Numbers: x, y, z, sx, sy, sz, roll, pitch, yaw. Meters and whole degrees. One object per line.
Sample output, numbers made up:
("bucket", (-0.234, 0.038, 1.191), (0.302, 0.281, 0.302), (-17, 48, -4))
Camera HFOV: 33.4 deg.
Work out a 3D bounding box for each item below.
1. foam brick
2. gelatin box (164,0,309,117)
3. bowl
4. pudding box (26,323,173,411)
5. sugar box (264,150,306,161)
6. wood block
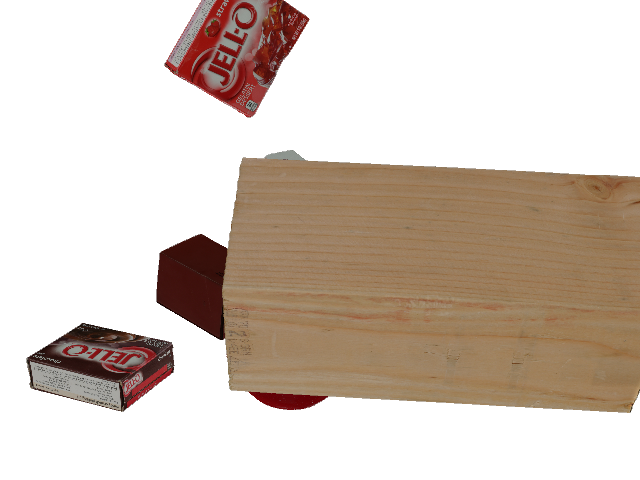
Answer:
("foam brick", (-0.092, 0.038, 0.894), (0.078, 0.051, 0.052), (27, 33, 31))
("gelatin box", (-0.062, -0.148, 0.796), (0.073, 0.089, 0.030), (28, 7, -33))
("bowl", (-0.040, 0.169, 1.356), (0.162, 0.055, 0.162), (4, 21, -2))
("pudding box", (-0.213, 0.122, 1.040), (0.114, 0.039, 0.089), (7, 21, 24))
("sugar box", (-0.033, -0.011, 1.282), (0.048, 0.176, 0.093), (-13, 25, -19))
("wood block", (0.058, 0.023, 0.546), (0.206, 0.091, 0.090), (3, -41, 1))
